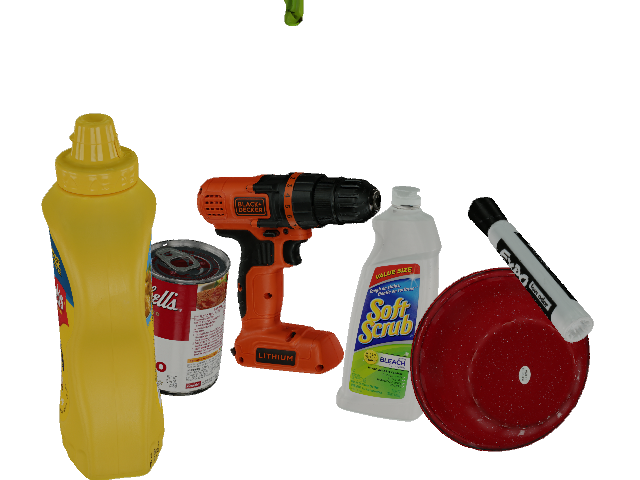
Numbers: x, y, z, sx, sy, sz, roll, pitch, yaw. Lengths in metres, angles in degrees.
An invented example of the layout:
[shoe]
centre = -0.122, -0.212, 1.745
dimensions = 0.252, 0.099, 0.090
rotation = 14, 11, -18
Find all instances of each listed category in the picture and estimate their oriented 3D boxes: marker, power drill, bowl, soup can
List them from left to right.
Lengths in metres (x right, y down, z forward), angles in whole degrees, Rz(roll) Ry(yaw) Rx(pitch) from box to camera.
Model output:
[soup can]
centre = -0.107, 0.059, 0.820
dimensions = 0.068, 0.102, 0.068
rotation = 6, 26, -3
[power drill]
centre = -0.024, 0.028, 1.003
dimensions = 0.185, 0.188, 0.057
rotation = 2, 14, 29
[bowl]
centre = 0.159, 0.106, 0.891
dimensions = 0.162, 0.162, 0.055
rotation = 0, 6, -10
[marker]
centre = 0.119, 0.013, 0.624
dimensions = 0.020, 0.020, 0.121
rotation = 0, 37, -26

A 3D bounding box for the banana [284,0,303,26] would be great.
[banana]
centre = -0.078, -0.186, 0.672
dimensions = 0.198, 0.069, 0.037
rotation = 20, -34, 30

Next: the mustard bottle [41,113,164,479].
[mustard bottle]
centre = -0.115, 0.025, 0.568
dimensions = 0.058, 0.192, 0.096
rotation = -3, 27, -12

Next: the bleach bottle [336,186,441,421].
[bleach bottle]
centre = 0.076, 0.065, 1.161
dimensions = 0.103, 0.251, 0.068
rotation = 8, 15, 20
